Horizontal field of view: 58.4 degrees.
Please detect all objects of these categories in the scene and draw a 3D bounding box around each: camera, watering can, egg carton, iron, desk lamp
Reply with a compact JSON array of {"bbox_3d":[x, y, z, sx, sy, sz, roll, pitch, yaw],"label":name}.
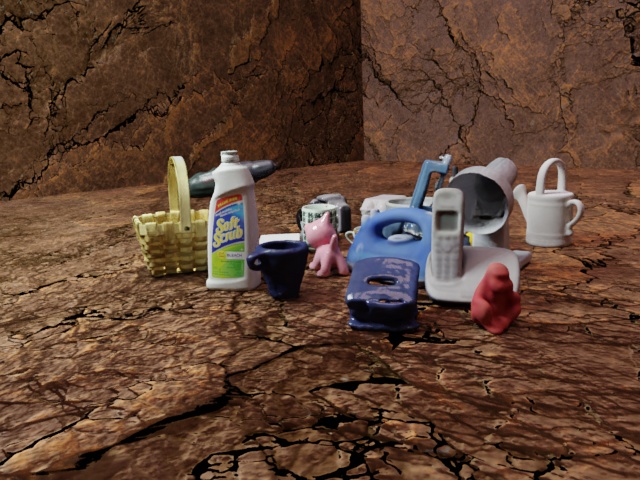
[{"bbox_3d":[0.000,-0.074,1.558,0.137,0.101,0.142,-9,14,-27],"label":"camera"},{"bbox_3d":[0.515,-0.088,1.300,0.172,0.194,0.101,7,15,36],"label":"watering can"},{"bbox_3d":[0.194,-0.092,1.680,0.107,0.069,0.151,7,15,37],"label":"egg carton"},{"bbox_3d":[0.147,0.000,1.081,0.257,0.141,0.119,7,15,37],"label":"iron"},{"bbox_3d":[0.323,-0.044,1.083,0.117,0.213,0.204,6,15,34],"label":"desk lamp"}]

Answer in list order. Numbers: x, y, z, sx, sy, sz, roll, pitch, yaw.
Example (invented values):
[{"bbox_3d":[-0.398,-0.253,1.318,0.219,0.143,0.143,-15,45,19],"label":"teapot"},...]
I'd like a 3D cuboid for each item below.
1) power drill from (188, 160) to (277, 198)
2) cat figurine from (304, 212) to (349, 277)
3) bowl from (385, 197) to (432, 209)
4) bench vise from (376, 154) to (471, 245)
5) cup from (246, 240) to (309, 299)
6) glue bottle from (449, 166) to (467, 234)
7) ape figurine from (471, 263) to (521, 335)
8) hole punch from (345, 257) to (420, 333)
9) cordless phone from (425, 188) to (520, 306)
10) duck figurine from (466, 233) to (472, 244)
[{"bbox_3d":[-0.214,-0.092,1.424,0.229,0.208,0.075,-1,12,6],"label":"power drill"},{"bbox_3d":[0.011,0.004,1.147,0.067,0.118,0.127,-6,13,-17],"label":"cat figurine"},{"bbox_3d":[0.260,-0.071,1.555,0.167,0.075,0.167,-2,12,1],"label":"bowl"},{"bbox_3d":[0.208,-0.066,1.195,0.207,0.220,0.121,-2,12,1],"label":"bench vise"},{"bbox_3d":[-0.072,0.056,0.977,0.118,0.095,0.091,-13,16,-41],"label":"cup"},{"bbox_3d":[0.337,-0.100,1.442,0.078,0.173,0.037,1,13,16],"label":"glue bottle"},{"bbox_3d":[0.250,0.078,0.816,0.078,0.092,0.076,-4,12,-10],"label":"ape figurine"},{"bbox_3d":[0.096,0.078,0.846,0.108,0.091,0.101,1,12,14],"label":"hole punch"},{"bbox_3d":[0.242,0.010,0.912,0.147,0.185,0.094,1,13,14],"label":"cordless phone"},{"bbox_3d":[0.375,-0.026,1.297,0.078,0.086,0.104,-14,17,-43],"label":"duck figurine"}]
